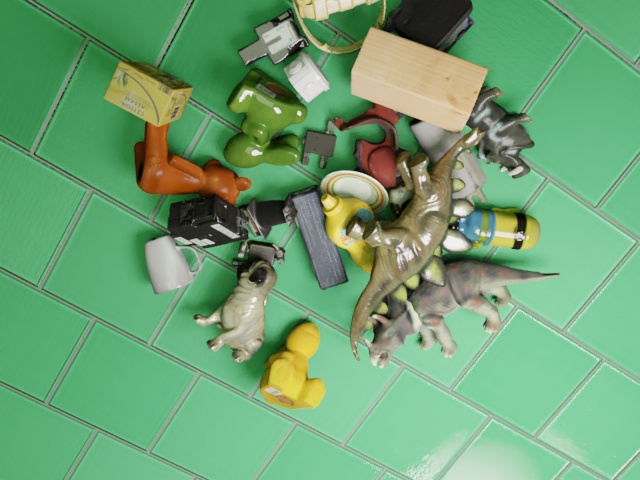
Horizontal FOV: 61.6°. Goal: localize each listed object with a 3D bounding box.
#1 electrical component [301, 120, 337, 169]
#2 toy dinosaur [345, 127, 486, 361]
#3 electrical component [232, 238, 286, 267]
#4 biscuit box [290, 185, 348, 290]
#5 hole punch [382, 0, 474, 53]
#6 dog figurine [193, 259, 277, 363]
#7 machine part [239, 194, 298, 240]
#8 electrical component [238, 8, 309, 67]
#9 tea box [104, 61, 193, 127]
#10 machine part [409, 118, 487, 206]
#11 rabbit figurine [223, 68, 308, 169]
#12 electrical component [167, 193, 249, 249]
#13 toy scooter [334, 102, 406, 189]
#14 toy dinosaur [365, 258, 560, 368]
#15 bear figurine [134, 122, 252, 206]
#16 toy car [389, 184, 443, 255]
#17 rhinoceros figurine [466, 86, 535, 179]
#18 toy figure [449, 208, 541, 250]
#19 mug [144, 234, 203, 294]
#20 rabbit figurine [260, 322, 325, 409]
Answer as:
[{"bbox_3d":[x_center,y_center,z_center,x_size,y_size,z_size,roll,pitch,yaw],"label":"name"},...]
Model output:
[{"bbox_3d":[-0.003,-0.184,1.023,0.063,0.021,0.094,12,108,-5],"label":"electrical component"},{"bbox_3d":[0.153,0.009,0.956,0.198,0.105,0.471,31,104,-20],"label":"toy dinosaur"},{"bbox_3d":[-0.121,0.032,1.078,0.102,0.045,0.078,16,106,-7],"label":"electrical component"},{"bbox_3d":[-0.002,-0.003,1.063,0.063,0.059,0.202,-17,107,3],"label":"biscuit box"},{"bbox_3d":[0.198,-0.383,0.942,0.142,0.092,0.116,-47,73,15],"label":"hole punch"},{"bbox_3d":[-0.130,0.138,1.078,0.190,0.172,0.121,-45,60,5],"label":"dog figurine"},{"bbox_3d":[-0.098,-0.045,1.027,0.139,0.039,0.084,-12,108,45],"label":"machine part"},{"bbox_3d":[-0.085,-0.348,0.953,0.119,0.048,0.074,-31,106,8],"label":"electrical component"},{"bbox_3d":[-0.285,-0.250,0.915,0.098,0.170,0.068,27,105,-9],"label":"tea box"},{"bbox_3d":[0.241,-0.165,1.009,0.079,0.079,0.243,-33,106,9],"label":"machine part"},{"bbox_3d":[-0.106,-0.201,0.985,0.159,0.121,0.170,24,124,-17],"label":"rabbit figurine"},{"bbox_3d":[-0.217,-0.031,1.007,0.134,0.114,0.058,-10,65,21],"label":"electrical component"},{"bbox_3d":[0.096,-0.183,1.000,0.135,0.075,0.183,-5,105,0],"label":"toy scooter"},{"bbox_3d":[0.262,0.111,1.085,0.405,0.131,0.192,-35,106,3],"label":"toy dinosaur"},{"bbox_3d":[-0.235,-0.131,0.997,0.196,0.120,0.132,3,65,-29],"label":"bear figurine"},{"bbox_3d":[0.187,-0.024,1.049,0.073,0.056,0.201,-22,126,0],"label":"toy car"},{"bbox_3d":[0.334,-0.198,1.003,0.112,0.073,0.190,-42,104,10],"label":"rhinoceros figurine"},{"bbox_3d":[0.338,-0.020,1.053,0.180,0.089,0.082,8,114,-7],"label":"toy figure"},{"bbox_3d":[-0.294,0.041,1.058,0.110,0.081,0.107,-19,99,10],"label":"mug"},{"bbox_3d":[-0.048,0.255,1.108,0.122,0.173,0.162,25,150,-9],"label":"rabbit figurine"}]
